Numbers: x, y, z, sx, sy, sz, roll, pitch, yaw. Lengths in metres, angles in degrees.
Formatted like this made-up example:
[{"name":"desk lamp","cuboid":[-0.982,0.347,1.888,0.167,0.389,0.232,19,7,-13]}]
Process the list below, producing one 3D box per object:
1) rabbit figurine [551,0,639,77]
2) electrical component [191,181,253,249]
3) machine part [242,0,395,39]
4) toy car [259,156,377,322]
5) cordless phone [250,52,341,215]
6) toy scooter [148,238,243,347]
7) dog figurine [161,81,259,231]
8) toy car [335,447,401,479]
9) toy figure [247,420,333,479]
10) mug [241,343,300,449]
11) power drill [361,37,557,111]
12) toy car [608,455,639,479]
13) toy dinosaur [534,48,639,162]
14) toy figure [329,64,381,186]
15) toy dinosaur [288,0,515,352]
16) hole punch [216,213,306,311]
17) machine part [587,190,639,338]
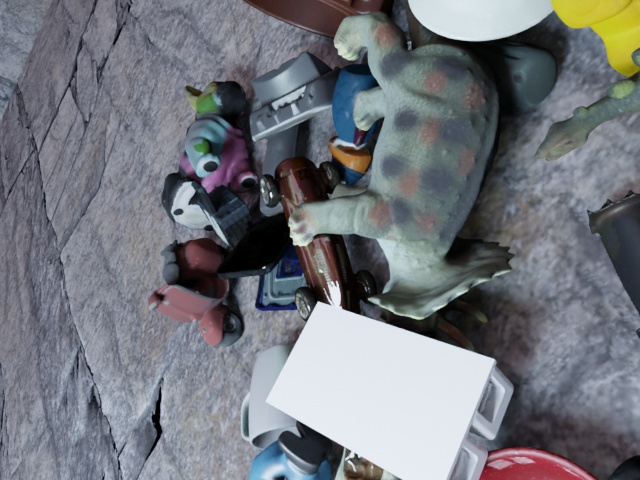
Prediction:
[{"name":"rabbit figurine","cuboid":[0.281,-0.224,0.388,0.173,0.122,0.162,-23,36,62]},{"name":"electrical component","cuboid":[-0.134,-0.042,0.750,0.048,0.119,0.075,-37,43,-18]},{"name":"machine part","cuboid":[-0.011,-0.307,0.632,0.201,0.201,0.087,-58,-13,-79]},{"name":"toy car","cuboid":[-0.001,-0.002,0.596,0.053,0.089,0.202,128,127,-63]},{"name":"cordless phone","cuboid":[-0.031,-0.130,0.693,0.147,0.088,0.184,-12,66,42]},{"name":"toy scooter","cuboid":[-0.184,0.064,0.759,0.075,0.135,0.184,-44,48,29]},{"name":"dog figurine","cuboid":[-0.178,-0.147,0.849,0.191,0.108,0.219,-44,45,31]},{"name":"toy car","cuboid":[0.052,0.204,0.523,0.074,0.056,0.201,-6,73,45]},{"name":"toy figure","cuboid":[-0.038,0.266,0.552,0.089,0.082,0.180,55,131,40]},{"name":"mug","cuboid":[-0.049,0.183,0.625,0.109,0.080,0.107,-35,44,34]},{"name":"power drill","cuboid":[0.155,-0.238,0.550,0.232,0.086,0.207,39,102,44]},{"name":"toy car","cuboid":[0.243,0.153,0.307,0.161,0.102,0.109,-45,50,-7]},{"name":"toy dinosaur","cuboid":[0.322,-0.135,0.256,0.472,0.198,0.105,-22,65,42]},{"name":"toy figure","cuboid":[0.039,-0.122,0.626,0.064,0.058,0.154,-66,-15,-54]},{"name":"toy dinosaur","cuboid":[0.096,-0.085,0.485,0.192,0.131,0.404,12,94,24]},{"name":"hole punch","cuboid":[-0.048,0.027,0.680,0.142,0.092,0.116,-12,37,47]},{"name":"machine part","cuboid":[0.251,0.027,0.393,0.084,0.039,0.139,-48,49,35]}]
